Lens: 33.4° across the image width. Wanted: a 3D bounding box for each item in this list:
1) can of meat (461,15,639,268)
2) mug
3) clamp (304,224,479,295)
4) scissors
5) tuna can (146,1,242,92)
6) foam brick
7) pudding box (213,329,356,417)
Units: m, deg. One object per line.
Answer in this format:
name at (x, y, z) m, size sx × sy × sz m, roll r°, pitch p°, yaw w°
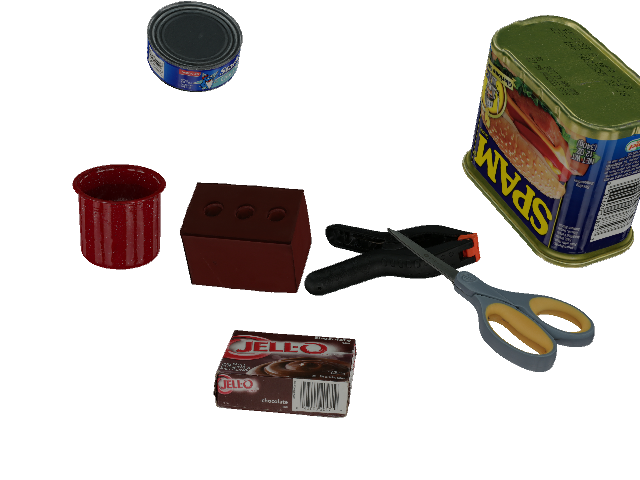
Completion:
can of meat at (0.120, -0.052, 0.535) m, size 0.057 × 0.084 × 0.102 m, roll -16°, pitch 46°, yaw -20°
mug at (-0.207, -0.029, 1.106) m, size 0.093 × 0.081 × 0.117 m, roll 0°, pitch 28°, yaw -8°
clamp at (0.067, 0.018, 1.051) m, size 0.172 × 0.039 × 0.120 m, roll -2°, pitch 34°, yaw 24°
scissors at (0.134, 0.036, 0.827) m, size 0.096 × 0.016 × 0.202 m, roll -4°, pitch 31°, yaw -21°
tuna can at (-0.115, -0.176, 0.971) m, size 0.086 × 0.086 × 0.034 m, roll 0°, pitch -35°, yaw -11°
foam brick at (-0.050, -0.002, 0.730) m, size 0.078 × 0.051 × 0.053 m, roll 4°, pitch 45°, yaw 9°
pudding box at (-0.028, 0.113, 0.916) m, size 0.113 × 0.039 × 0.090 m, roll 6°, pitch 19°, yaw 4°
